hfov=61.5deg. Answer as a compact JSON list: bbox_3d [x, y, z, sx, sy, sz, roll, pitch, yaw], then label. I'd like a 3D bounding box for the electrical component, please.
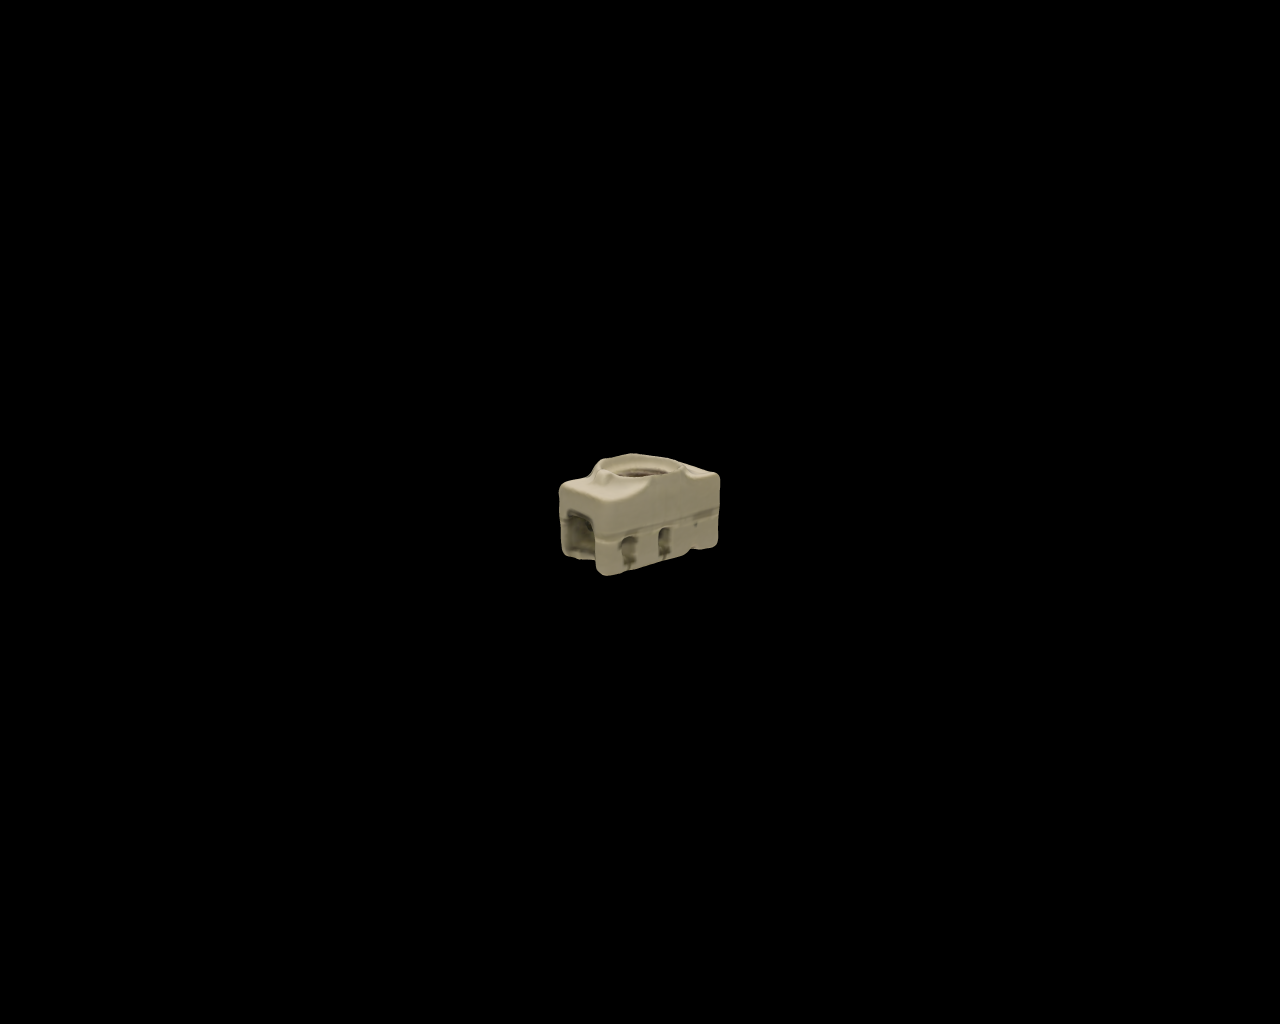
[{"bbox_3d":[0.001,-0.003,0.650,0.090,0.055,0.050,-14,22,-36],"label":"electrical component"}]
